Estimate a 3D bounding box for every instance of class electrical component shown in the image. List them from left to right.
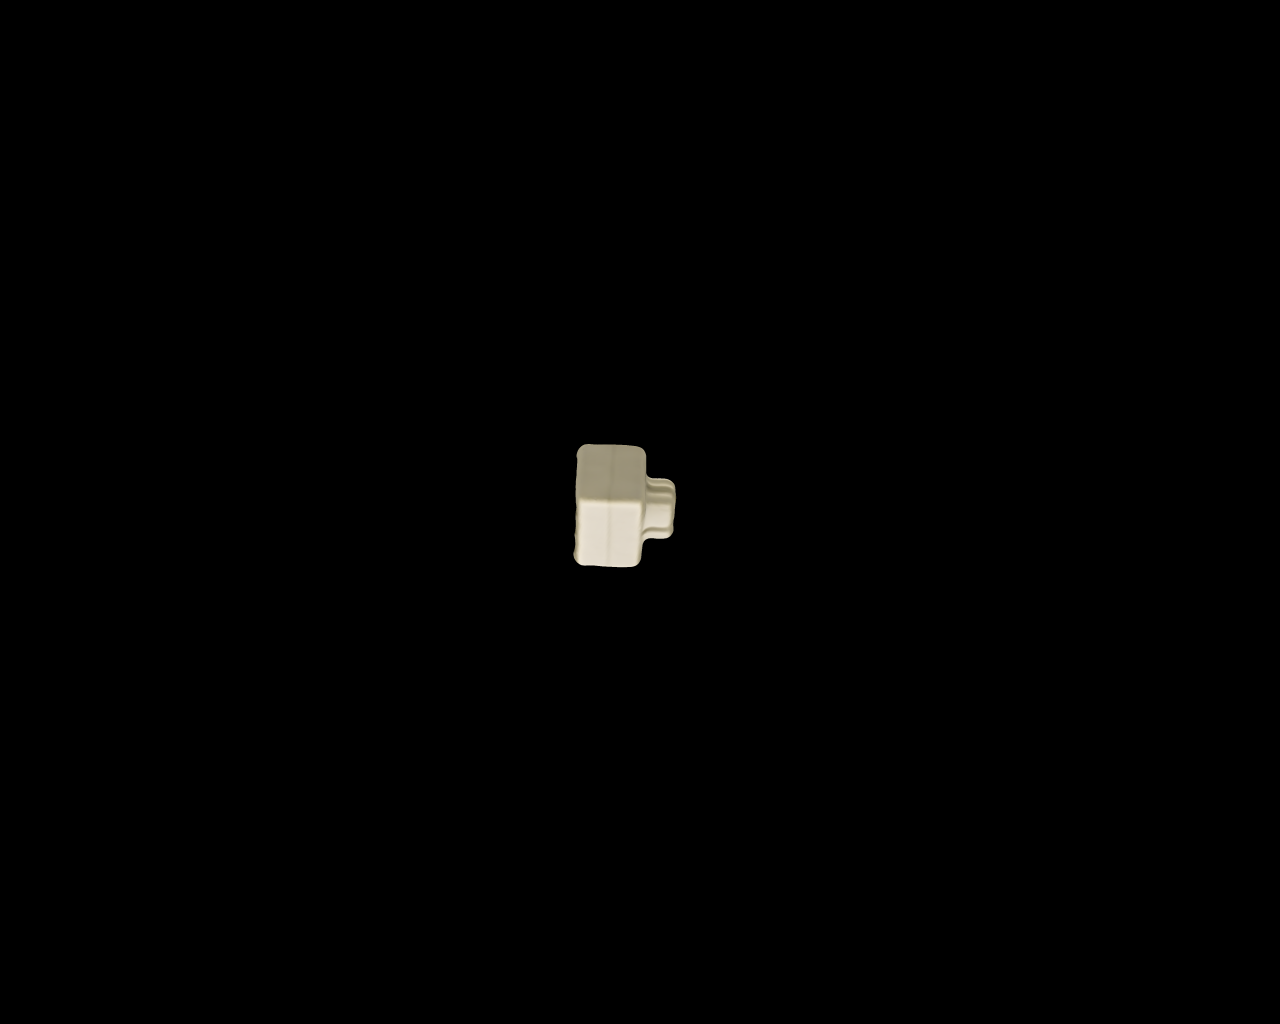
[{"bbox_3d":[0.001,-0.003,0.650,0.077,0.047,0.065,2,-40,-2],"label":"electrical component"}]
